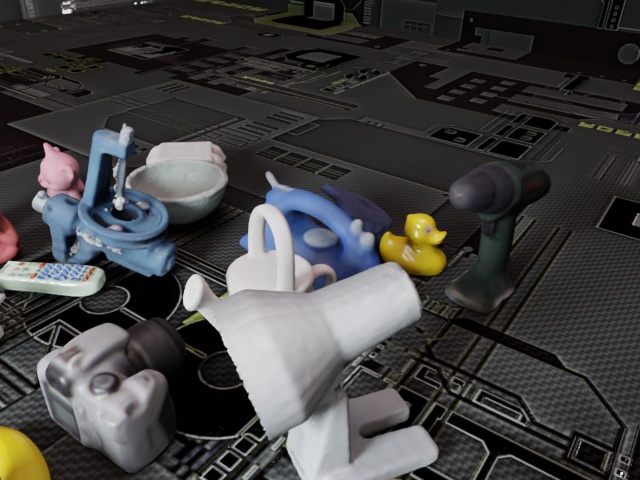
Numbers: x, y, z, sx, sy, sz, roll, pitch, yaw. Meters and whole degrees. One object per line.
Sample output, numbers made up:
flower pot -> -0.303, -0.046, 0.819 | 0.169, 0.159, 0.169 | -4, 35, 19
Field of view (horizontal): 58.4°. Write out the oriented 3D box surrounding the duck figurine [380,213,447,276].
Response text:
duck figurine -> 0.143, -0.001, 0.864 | 0.104, 0.086, 0.078 | 15, 33, 20

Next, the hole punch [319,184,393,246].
hole punch -> 0.058, -0.043, 0.924 | 0.101, 0.091, 0.108 | -12, 34, -23

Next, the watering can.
watering can -> -0.062, 0.054, 0.649 | 0.100, 0.194, 0.173 | 26, 38, 34

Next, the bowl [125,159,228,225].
bowl -> -0.238, -0.073, 0.967 | 0.167, 0.075, 0.167 | 2, 31, -1

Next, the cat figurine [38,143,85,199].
cat figurine -> -0.446, -0.116, 0.982 | 0.067, 0.118, 0.127 | -10, 33, -20

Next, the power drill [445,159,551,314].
power drill -> 0.231, -0.012, 0.770 | 0.075, 0.208, 0.230 | 26, 38, 34

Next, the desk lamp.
desk lamp -> 0.009, 0.124, 0.518 | 0.204, 0.214, 0.117 | -11, 33, -22

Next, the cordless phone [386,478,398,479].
cordless phone -> 0.028, 0.211, 0.400 | 0.147, 0.185, 0.094 | 17, 34, 23

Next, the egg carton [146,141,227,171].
egg carton -> -0.252, -0.139, 1.083 | 0.150, 0.069, 0.107 | -4, 31, -10

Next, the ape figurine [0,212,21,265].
ape figurine -> -0.474, -0.010, 0.826 | 0.077, 0.092, 0.076 | 5, 31, 5

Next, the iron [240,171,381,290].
iron -> 0.007, 0.003, 0.793 | 0.257, 0.141, 0.119 | 25, 37, 33

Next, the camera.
camera -> -0.197, 0.137, 0.592 | 0.142, 0.101, 0.137 | 21, 35, 28

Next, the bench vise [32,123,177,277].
bench vise -> -0.307, -0.052, 0.785 | 0.207, 0.220, 0.121 | 0, 31, -4
